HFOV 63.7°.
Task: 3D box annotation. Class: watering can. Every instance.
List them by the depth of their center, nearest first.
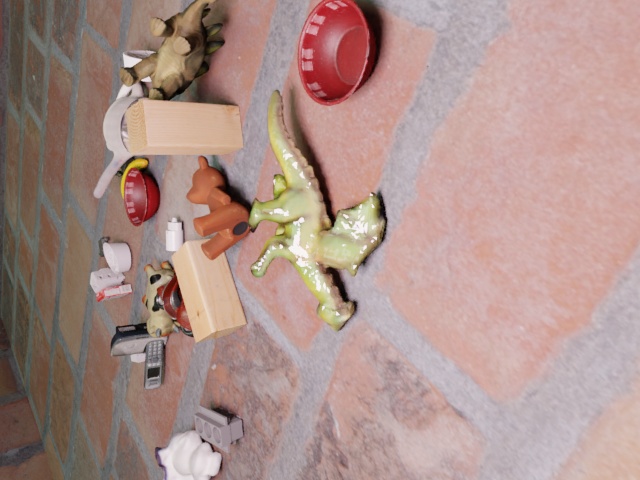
[{"bbox_3d":[-0.526,-0.268,1.389,0.225,0.103,0.347,15,92,47],"label":"watering can"}]

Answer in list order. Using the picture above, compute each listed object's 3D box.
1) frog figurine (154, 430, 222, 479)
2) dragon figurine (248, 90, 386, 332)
[{"bbox_3d":[-0.311,0.545,1.287,0.159,0.121,0.140,-20,68,12],"label":"frog figurine"},{"bbox_3d":[0.003,-0.043,0.857,0.243,0.123,0.407,7,103,31],"label":"dragon figurine"}]
